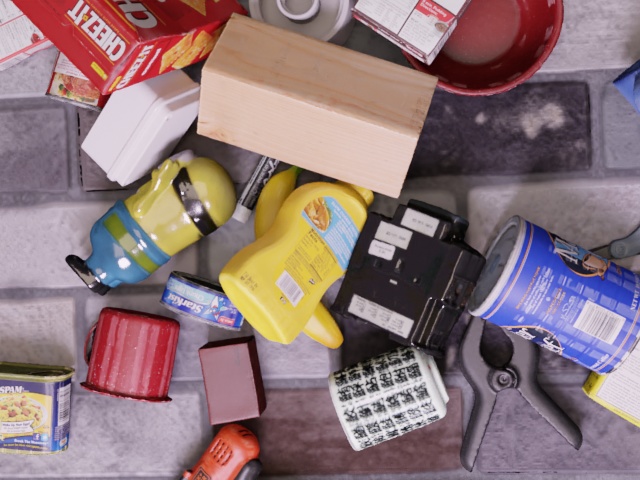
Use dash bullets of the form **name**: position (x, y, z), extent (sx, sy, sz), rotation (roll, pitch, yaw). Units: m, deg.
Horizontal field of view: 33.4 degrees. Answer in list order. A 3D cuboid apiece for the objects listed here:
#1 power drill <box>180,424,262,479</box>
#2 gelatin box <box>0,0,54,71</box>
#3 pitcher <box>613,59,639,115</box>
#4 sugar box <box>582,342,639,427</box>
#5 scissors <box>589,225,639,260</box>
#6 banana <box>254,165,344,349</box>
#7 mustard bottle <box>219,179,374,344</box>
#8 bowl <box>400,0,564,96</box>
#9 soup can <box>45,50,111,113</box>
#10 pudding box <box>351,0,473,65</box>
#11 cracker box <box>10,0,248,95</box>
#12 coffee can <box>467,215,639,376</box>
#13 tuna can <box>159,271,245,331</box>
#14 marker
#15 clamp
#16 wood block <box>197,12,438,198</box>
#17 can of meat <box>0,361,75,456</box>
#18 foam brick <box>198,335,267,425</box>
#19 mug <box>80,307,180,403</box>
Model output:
- **power drill**: position (-0.079, 0.303, 1.045), extent (0.188, 0.057, 0.184), rotation (40, 105, 27)
- **gelatin box**: position (-0.310, -0.227, 1.100), extent (0.089, 0.030, 0.073), rotation (-24, 87, 6)
- **pitcher**: position (0.385, -0.087, 0.976), extent (0.149, 0.145, 0.243), rotation (-36, 91, 3)
- **sugar box**: position (0.338, 0.095, 1.026), extent (0.093, 0.048, 0.176), rotation (30, 96, 1)
- **scissors**: position (0.300, -0.011, 1.046), extent (0.202, 0.016, 0.096), rotation (-1, 94, 5)
- **banana**: position (-0.027, 0.017, 1.071), extent (0.069, 0.037, 0.198), rotation (-10, 91, 3)
- **mustard bottle**: position (-0.007, 0.001, 1.029), extent (0.191, 0.058, 0.096), rotation (-50, 119, -23)
- **bowl**: position (0.152, -0.218, 1.038), extent (0.162, 0.055, 0.162), rotation (0, 91, 6)
- **soup can**: position (-0.231, -0.184, 1.073), extent (0.068, 0.068, 0.102), rotation (16, 92, 5)
- **pudding box**: position (0.096, -0.236, 0.997), extent (0.090, 0.039, 0.113), rotation (34, 93, 6)
- **cracker box**: position (-0.183, -0.232, 0.992), extent (0.164, 0.213, 0.072), rotation (45, 118, 3)
- **coffee can**: position (0.224, 0.052, 1.004), extent (0.140, 0.103, 0.103), rotation (25, 94, -4)
- **tuna can**: position (-0.113, 0.060, 1.058), extent (0.086, 0.086, 0.034), rotation (20, 91, 5)
- **marker**: position (-0.054, -0.074, 1.082), extent (0.020, 0.020, 0.121), rotation (29, 94, 4)
- **clamp**: position (0.192, 0.140, 1.051), extent (0.120, 0.039, 0.171), rotation (-5, 91, 2)
- **wood block**: position (-0.003, -0.129, 1.020), extent (0.206, 0.091, 0.090), rotation (18, 53, 4)
- **can of meat**: position (-0.306, 0.173, 1.096), extent (0.102, 0.057, 0.084), rotation (3, 94, 6)
- **foam brick**: position (-0.087, 0.140, 1.074), extent (0.053, 0.051, 0.078), rotation (-9, 91, 5)
- **mug**: position (-0.195, 0.112, 1.074), extent (0.117, 0.093, 0.081), rotation (9, 87, 42)
